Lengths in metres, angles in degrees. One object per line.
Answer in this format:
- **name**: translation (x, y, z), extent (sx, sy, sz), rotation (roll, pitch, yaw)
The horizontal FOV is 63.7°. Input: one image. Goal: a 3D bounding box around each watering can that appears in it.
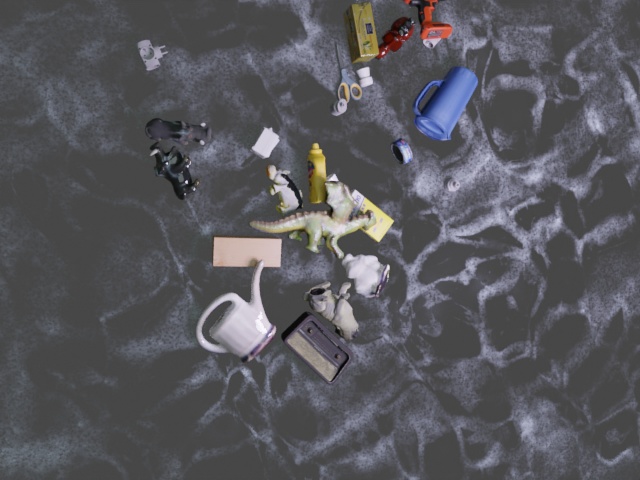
- **watering can**: translation (-0.228, 0.239, 1.602), extent (0.223, 0.105, 0.345), rotation (42, 101, -12)

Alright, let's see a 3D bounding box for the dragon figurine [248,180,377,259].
- **dragon figurine**: translation (0.005, -0.081, 1.616), extent (0.408, 0.124, 0.240), rotation (17, 108, -27)

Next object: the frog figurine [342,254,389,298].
- **frog figurine**: translation (0.146, 0.114, 1.735), extent (0.160, 0.123, 0.137), rotation (21, 97, 21)
